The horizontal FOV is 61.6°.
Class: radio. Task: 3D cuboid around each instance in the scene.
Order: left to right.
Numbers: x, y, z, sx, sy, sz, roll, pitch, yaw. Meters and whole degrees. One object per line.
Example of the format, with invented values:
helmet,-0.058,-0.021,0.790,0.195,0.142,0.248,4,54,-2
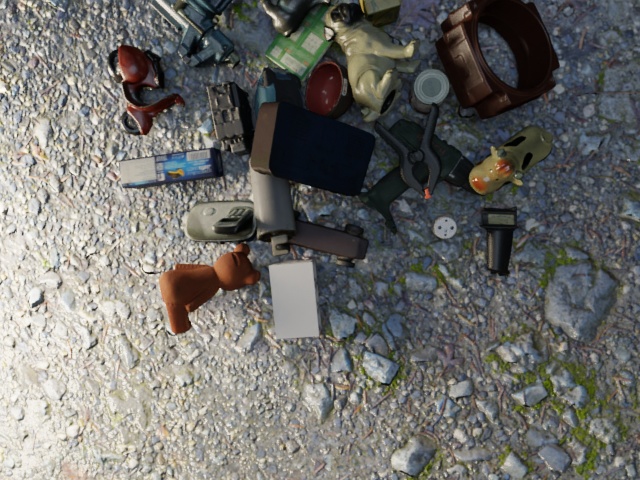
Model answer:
radio,-0.011,-0.165,1.006,0.229,0.073,0.131,11,94,-35

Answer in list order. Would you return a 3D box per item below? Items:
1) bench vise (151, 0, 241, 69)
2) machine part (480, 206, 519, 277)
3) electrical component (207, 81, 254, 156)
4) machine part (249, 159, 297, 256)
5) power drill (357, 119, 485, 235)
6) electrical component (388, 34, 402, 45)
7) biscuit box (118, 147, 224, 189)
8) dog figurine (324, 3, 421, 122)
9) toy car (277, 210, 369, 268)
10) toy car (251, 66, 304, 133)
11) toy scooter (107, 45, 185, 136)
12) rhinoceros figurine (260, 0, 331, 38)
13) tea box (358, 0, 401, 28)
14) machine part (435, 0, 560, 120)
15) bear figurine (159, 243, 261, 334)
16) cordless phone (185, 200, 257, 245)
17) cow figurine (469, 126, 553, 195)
bench vise,-0.207,-0.460,1.043,0.223,0.129,0.240,46,104,2
machine part,0.357,0.003,1.070,0.084,0.039,0.138,-2,92,-3
electrical component,-0.168,-0.234,1.059,0.058,0.115,0.134,-12,93,10
machine part,-0.094,-0.085,1.057,0.079,0.079,0.243,-10,74,6
power drill,0.191,-0.107,1.055,0.232,0.086,0.207,43,101,0
electrical component,0.137,-0.384,1.044,0.094,0.063,0.021,33,110,3
biscuit box,-0.304,-0.146,1.104,0.203,0.063,0.059,-7,93,5
dog figurine,0.067,-0.325,0.980,0.191,0.121,0.172,31,77,15
toy car,-0.002,-0.003,1.093,0.202,0.053,0.089,13,85,8
toy car,-0.091,-0.250,1.056,0.103,0.109,0.161,-13,88,48
toy scooter,-0.347,-0.309,1.090,0.135,0.075,0.183,-9,97,6
rhinoceros figurine,-0.027,-0.482,1.032,0.190,0.073,0.112,-48,68,9
tea box,0.098,-0.502,1.022,0.068,0.098,0.169,-17,94,5
machine part,0.326,-0.337,0.976,0.201,0.087,0.201,-25,92,-27
bear figurine,-0.226,0.091,1.104,0.196,0.131,0.120,-17,56,-22
cordless phone,-0.201,-0.026,1.044,0.147,0.184,0.088,0,99,5
cow figurine,0.350,-0.143,0.980,0.195,0.127,0.085,-34,86,-22
